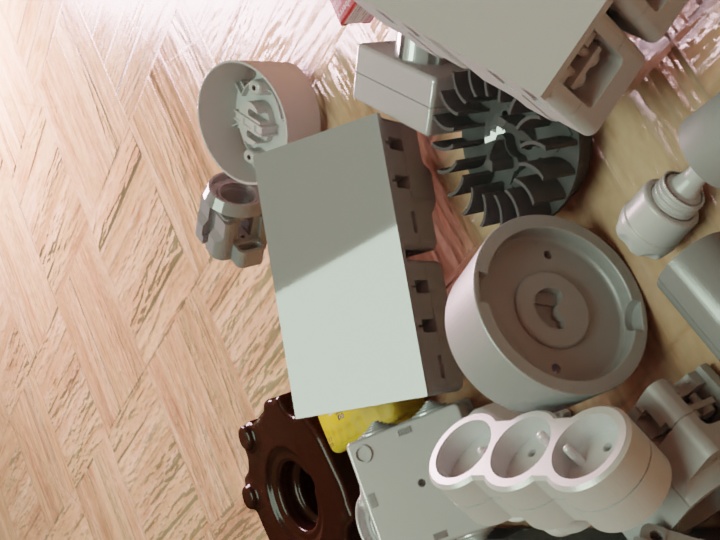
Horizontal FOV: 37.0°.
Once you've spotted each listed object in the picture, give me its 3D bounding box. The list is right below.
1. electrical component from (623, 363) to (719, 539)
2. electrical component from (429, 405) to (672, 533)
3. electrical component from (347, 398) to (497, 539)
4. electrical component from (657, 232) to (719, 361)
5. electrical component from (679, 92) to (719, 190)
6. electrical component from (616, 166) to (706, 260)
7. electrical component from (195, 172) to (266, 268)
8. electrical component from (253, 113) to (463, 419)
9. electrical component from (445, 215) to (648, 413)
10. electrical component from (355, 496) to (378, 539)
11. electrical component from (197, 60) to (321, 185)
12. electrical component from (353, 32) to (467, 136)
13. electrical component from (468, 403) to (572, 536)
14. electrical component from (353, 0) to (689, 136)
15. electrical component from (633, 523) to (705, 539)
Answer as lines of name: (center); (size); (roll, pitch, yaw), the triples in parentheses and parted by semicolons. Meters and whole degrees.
electrical component: (0.170, 0.104, 0.579); (0.055, 0.050, 0.089); (54, 140, 32)
electrical component: (0.108, 0.117, 0.580); (0.074, 0.052, 0.138); (45, 147, -24)
electrical component: (0.047, 0.143, 0.733); (0.100, 0.048, 0.099); (-23, 79, 11)
electrical component: (0.189, 0.025, 0.531); (0.081, 0.043, 0.043); (57, 141, 28)
electrical component: (0.191, -0.075, 0.496); (0.081, 0.043, 0.043); (-44, 64, 52)
electrical component: (0.162, -0.035, 0.560); (0.035, 0.035, 0.061); (60, 141, 25)
electrical component: (-0.109, -0.049, 0.933); (0.078, 0.058, 0.057); (48, 139, 36)
electrical component: (0.000, 0.000, 0.740); (0.105, 0.060, 0.186); (-14, 81, 32)
electrical component: (0.100, 0.030, 0.611); (0.108, 0.108, 0.060); (66, 150, 17)
electrical component: (0.034, 0.182, 0.798); (0.078, 0.057, 0.058); (-13, 89, 56)
electrical component: (-0.078, -0.119, 0.857); (0.099, 0.064, 0.099); (24, 119, 50)
electrical component: (0.041, -0.137, 0.693); (0.083, 0.047, 0.075); (36, 129, 45)
electrical component: (0.110, 0.119, 0.665); (0.095, 0.059, 0.053); (27, 122, 49)
electrical component: (0.079, -0.158, 0.575); (0.186, 0.060, 0.105); (40, 99, 43)
electrical component: (0.159, 0.168, 0.560); (0.081, 0.042, 0.063); (15, 139, 13)
